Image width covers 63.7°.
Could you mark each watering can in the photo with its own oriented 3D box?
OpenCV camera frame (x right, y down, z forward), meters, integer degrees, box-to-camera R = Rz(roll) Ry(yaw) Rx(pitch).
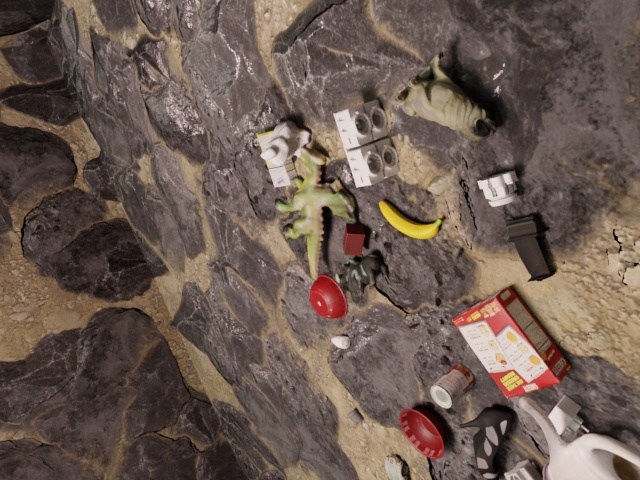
[{"bbox_3d":[0.546,0.466,1.083,0.349,0.106,0.219,29,133,13],"label":"watering can"}]

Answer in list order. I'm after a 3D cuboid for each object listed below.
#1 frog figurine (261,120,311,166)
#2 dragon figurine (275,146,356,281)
[{"bbox_3d":[-0.116,-0.272,1.482,0.123,0.161,0.135,60,145,7],"label":"frog figurine"},{"bbox_3d":[0.005,-0.076,1.504,0.241,0.124,0.407,-8,105,46],"label":"dragon figurine"}]
